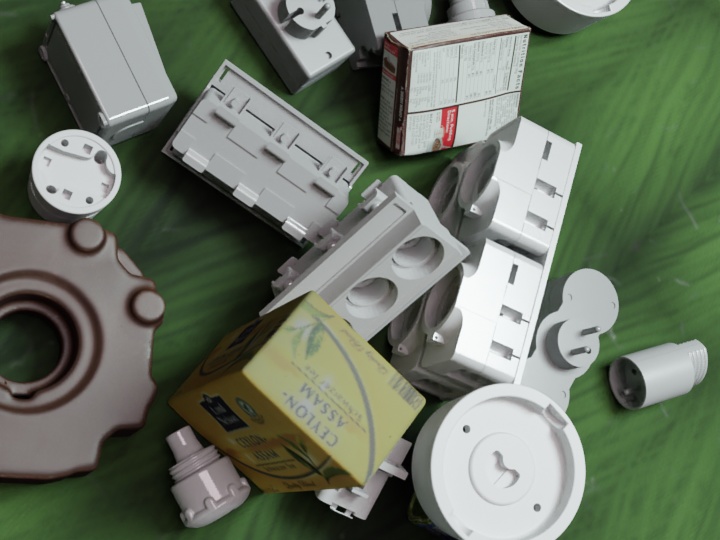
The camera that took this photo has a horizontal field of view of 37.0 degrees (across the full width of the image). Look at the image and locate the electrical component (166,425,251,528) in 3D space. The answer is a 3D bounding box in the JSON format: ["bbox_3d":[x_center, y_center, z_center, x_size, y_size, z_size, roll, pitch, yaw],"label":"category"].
[{"bbox_3d":[-0.104,0.132,0.696,0.048,0.048,0.062,-27,83,-27],"label":"electrical component"}]

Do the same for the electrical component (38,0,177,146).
[{"bbox_3d":[-0.168,-0.138,0.717,0.061,0.062,0.096,-26,90,-27],"label":"electrical component"}]

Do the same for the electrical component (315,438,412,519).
[{"bbox_3d":[-0.003,0.130,0.727,0.042,0.081,0.063,29,91,-16],"label":"electrical component"}]

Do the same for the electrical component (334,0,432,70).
[{"bbox_3d":[0.017,-0.205,0.821,0.056,0.050,0.089,-12,84,-26],"label":"electrical component"}]

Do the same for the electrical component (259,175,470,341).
[{"bbox_3d":[0.000,0.000,0.715,0.079,0.121,0.063,34,22,-39],"label":"electrical component"}]

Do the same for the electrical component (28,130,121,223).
[{"bbox_3d":[-0.187,-0.057,0.698,0.055,0.047,0.055,5,76,-23],"label":"electrical component"}]

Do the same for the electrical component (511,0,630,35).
[{"bbox_3d":[0.169,-0.249,0.893,0.108,0.060,0.108,5,76,-23],"label":"electrical component"}]

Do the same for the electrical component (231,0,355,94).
[{"bbox_3d":[-0.042,-0.183,0.776,0.047,0.076,0.083,-36,94,-26],"label":"electrical component"}]

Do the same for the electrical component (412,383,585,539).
[{"bbox_3d":[0.086,0.131,0.709,0.108,0.060,0.108,3,79,-17],"label":"electrical component"}]

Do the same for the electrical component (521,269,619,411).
[{"bbox_3d":[0.154,0.057,0.811,0.052,0.074,0.138,40,66,-11],"label":"electrical component"}]

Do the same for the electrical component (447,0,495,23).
[{"bbox_3d":[0.088,-0.199,0.857,0.040,0.040,0.078,-10,82,-26],"label":"electrical component"}]

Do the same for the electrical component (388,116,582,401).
[{"bbox_3d":[0.085,-0.008,0.776,0.060,0.105,0.186,24,70,-17],"label":"electrical component"}]

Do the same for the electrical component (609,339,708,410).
[{"bbox_3d":[0.245,0.081,0.863,0.081,0.043,0.043,-12,84,-26],"label":"electrical component"}]

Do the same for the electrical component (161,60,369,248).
[{"bbox_3d":[-0.066,-0.074,0.740,0.121,0.063,0.078,35,107,-14],"label":"electrical component"}]
